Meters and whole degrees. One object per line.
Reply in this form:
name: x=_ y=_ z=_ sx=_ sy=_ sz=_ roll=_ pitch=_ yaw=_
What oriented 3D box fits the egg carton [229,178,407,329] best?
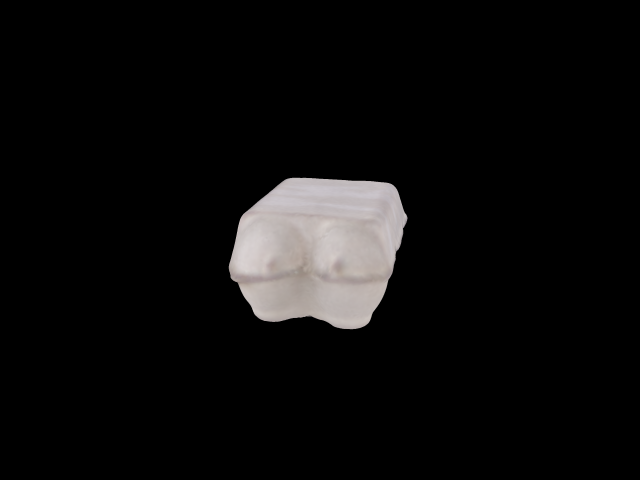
egg carton: x=0.004 y=0.001 z=0.400 sx=0.107 sy=0.069 sz=0.150 roll=4 pitch=20 yaw=11
